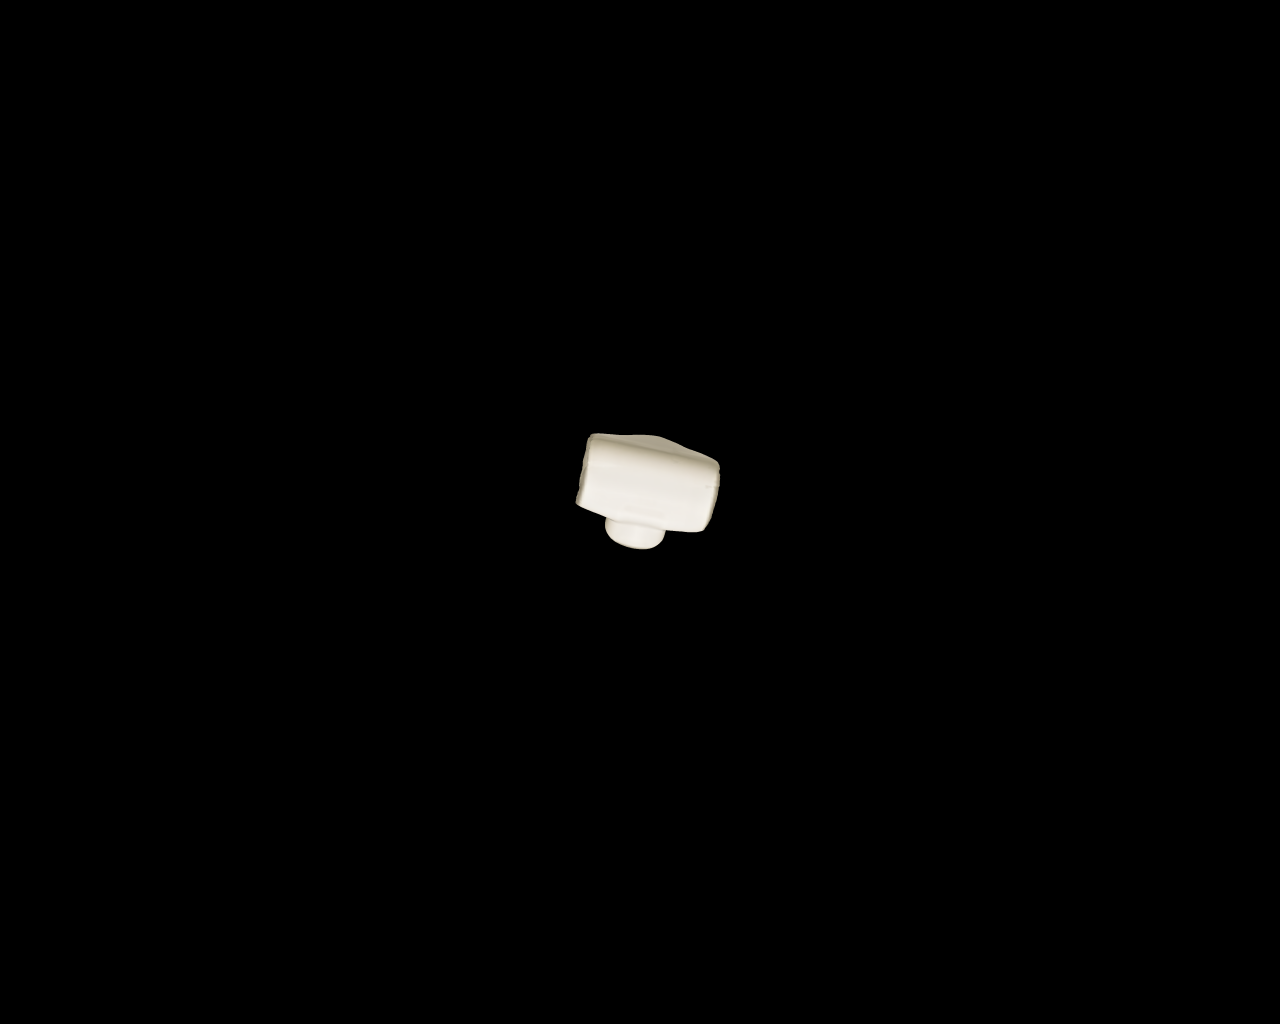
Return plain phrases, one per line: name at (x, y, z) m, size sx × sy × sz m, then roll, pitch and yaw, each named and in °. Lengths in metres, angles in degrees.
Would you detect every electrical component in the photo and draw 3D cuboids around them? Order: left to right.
electrical component at (0.001, -0.003, 0.650) m, size 0.077 × 0.079 × 0.043 m, roll 11°, pitch 30°, yaw -7°
